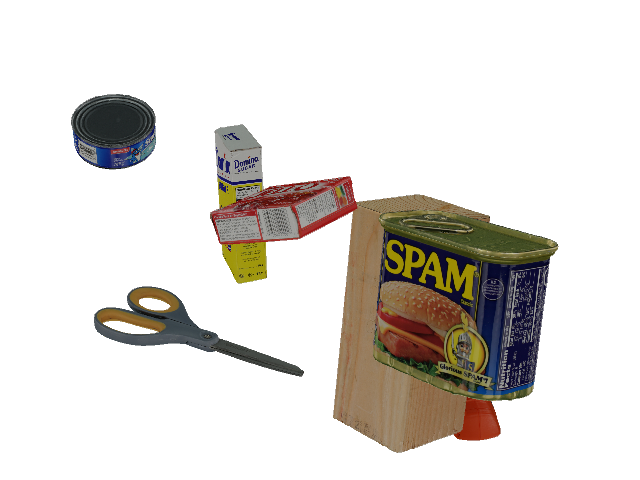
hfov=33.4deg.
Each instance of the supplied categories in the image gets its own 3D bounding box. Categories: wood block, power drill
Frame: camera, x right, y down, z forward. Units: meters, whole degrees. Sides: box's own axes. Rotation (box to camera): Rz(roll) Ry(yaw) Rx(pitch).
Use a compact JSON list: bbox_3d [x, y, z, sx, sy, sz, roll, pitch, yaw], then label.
[{"bbox_3d":[0.081,0.072,0.961,0.090,0.206,0.090,-8,21,-41],"label":"wood block"},{"bbox_3d":[0.167,0.118,1.149,0.057,0.188,0.184,-2,24,-4],"label":"power drill"}]

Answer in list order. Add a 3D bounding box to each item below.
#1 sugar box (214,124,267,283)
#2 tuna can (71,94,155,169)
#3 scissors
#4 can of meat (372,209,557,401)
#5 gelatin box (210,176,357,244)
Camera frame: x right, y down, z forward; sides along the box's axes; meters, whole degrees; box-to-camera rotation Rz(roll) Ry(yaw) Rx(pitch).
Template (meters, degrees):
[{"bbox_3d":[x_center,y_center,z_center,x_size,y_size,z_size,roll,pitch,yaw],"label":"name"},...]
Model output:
[{"bbox_3d":[-0.099,-0.045,1.321,0.048,0.176,0.093,-11,25,-14],"label":"sugar box"},{"bbox_3d":[-0.213,-0.113,1.106,0.086,0.034,0.086,3,45,-3],"label":"tuna can"},{"bbox_3d":[-0.110,0.082,1.003,0.202,0.016,0.096,9,30,2],"label":"scissors"},{"bbox_3d":[0.076,0.034,0.591,0.057,0.084,0.102,-7,17,-39],"label":"can of meat"},{"bbox_3d":[-0.029,-0.023,0.821,0.089,0.030,0.073,-4,16,42],"label":"gelatin box"}]
